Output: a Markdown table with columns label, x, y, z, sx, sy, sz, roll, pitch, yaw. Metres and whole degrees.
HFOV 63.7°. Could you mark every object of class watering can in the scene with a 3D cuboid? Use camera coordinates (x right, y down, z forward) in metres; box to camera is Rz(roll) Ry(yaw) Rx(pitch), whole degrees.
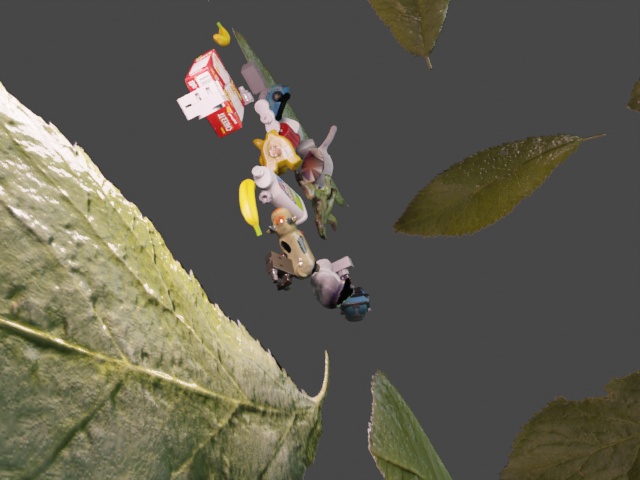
| label | x | y | z | sx | sy | sz | roll | pitch | yaw |
| --- | --- | --- | --- | --- | --- | --- | --- | --- | --- |
| watering can | 0.004 | -0.365 | 2.323 | 0.224 | 0.104 | 0.348 | 9 | 91 | -71 |

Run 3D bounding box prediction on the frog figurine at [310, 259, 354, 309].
| label | x | y | z | sx | sy | sz | roll | pitch | yaw |
| --- | --- | --- | --- | --- | --- | --- | --- | --- | --- |
| frog figurine | 0.010 | 0.122 | 1.499 | 0.161 | 0.123 | 0.136 | 29 | 0 | 28 |

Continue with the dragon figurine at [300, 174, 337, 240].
| label | x | y | z | sx | sy | sz | roll | pitch | yaw |
| --- | --- | --- | --- | --- | --- | --- | --- | --- | --- |
| dragon figurine | 0.006 | -0.105 | 2.082 | 0.249 | 0.122 | 0.401 | -81 | 155 | -43 |
